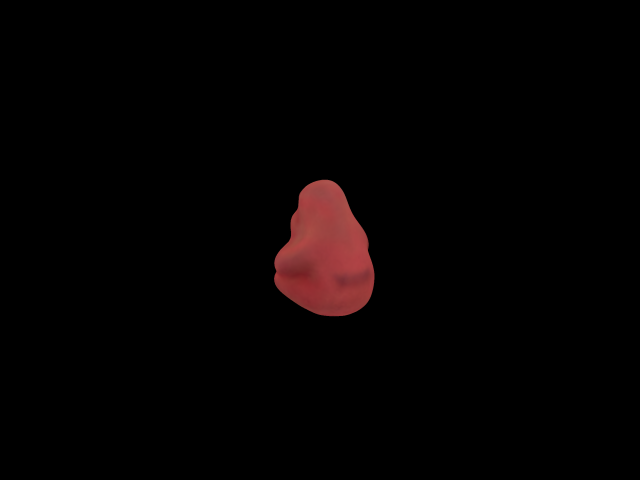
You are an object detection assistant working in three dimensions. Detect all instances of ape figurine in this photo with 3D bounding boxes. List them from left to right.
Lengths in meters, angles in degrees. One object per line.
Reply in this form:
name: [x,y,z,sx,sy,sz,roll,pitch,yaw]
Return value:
ape figurine: [0.004,0.001,0.400,0.078,0.092,0.076,-12,27,-25]
